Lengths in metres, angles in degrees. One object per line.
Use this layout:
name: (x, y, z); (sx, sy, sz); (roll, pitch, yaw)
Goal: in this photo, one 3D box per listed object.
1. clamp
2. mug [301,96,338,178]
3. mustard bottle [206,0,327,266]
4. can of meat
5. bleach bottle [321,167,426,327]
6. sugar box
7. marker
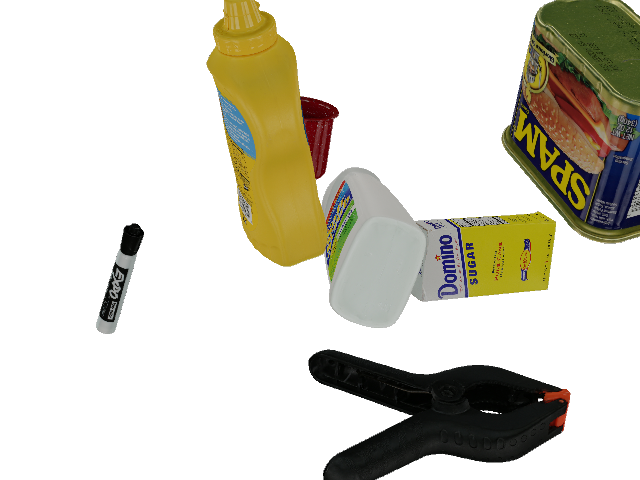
clamp: (0.074, 0.116, 0.675); (0.171, 0.039, 0.120); (2, 37, 3)
mug: (-0.024, -0.126, 1.296); (0.093, 0.081, 0.117); (17, 25, 20)
mustard bottle: (-0.040, -0.081, 0.733); (0.058, 0.191, 0.096); (-19, 39, -10)
can of meat: (0.142, -0.064, 0.541); (0.057, 0.084, 0.102); (-14, 47, -18)
bleach bottle: (0.036, -0.008, 1.020); (0.068, 0.103, 0.251); (19, 13, -12)
sugar box: (0.195, 0.019, 1.291); (0.176, 0.093, 0.048); (-6, 21, -22)
marker: (-0.184, 0.035, 0.983); (0.020, 0.121, 0.020); (16, 31, -10)
